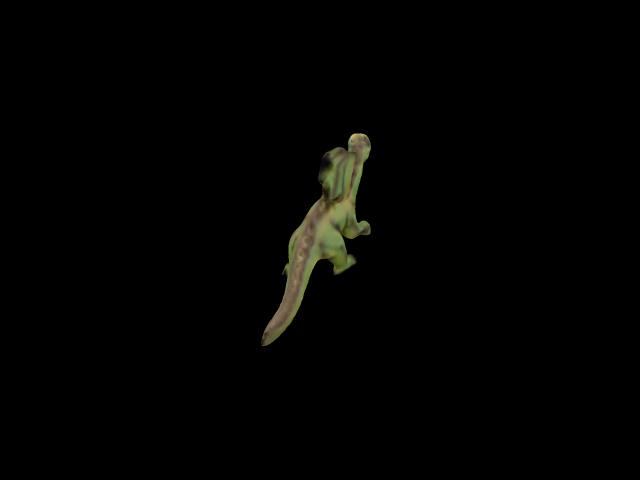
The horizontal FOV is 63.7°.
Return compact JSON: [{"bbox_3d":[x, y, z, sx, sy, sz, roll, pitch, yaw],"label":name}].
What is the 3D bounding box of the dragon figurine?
[{"bbox_3d":[0.003,-0.043,0.850,0.122,0.237,0.419,14,44,16],"label":"dragon figurine"}]
